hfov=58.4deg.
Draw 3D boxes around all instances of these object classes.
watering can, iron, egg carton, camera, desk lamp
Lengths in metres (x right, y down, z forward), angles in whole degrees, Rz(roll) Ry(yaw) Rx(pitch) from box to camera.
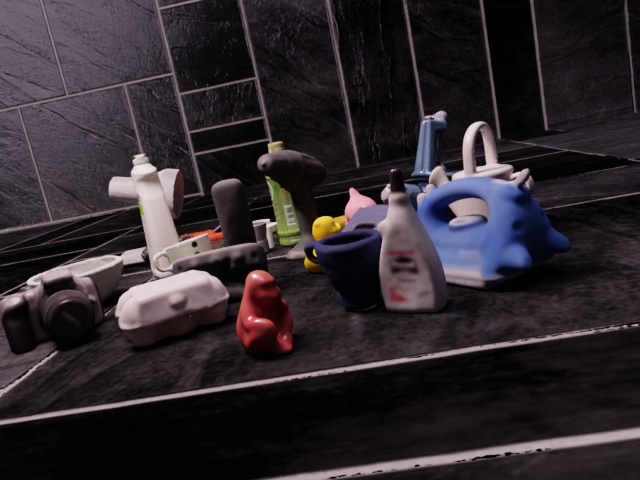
[{"bbox_3d":[0.262,-0.095,0.945,0.172,0.194,0.101,-7,12,23],"label":"watering can"},{"bbox_3d":[0.196,-0.022,0.783,0.119,0.141,0.257,-19,13,-32],"label":"iron"},{"bbox_3d":[-0.205,0.092,0.800,0.151,0.069,0.107,-16,12,-23],"label":"egg carton"},{"bbox_3d":[-0.400,0.103,0.859,0.143,0.101,0.136,-17,13,-27],"label":"camera"},{"bbox_3d":[-0.419,-0.060,1.401,0.203,0.214,0.118,-11,11,1],"label":"desk lamp"}]

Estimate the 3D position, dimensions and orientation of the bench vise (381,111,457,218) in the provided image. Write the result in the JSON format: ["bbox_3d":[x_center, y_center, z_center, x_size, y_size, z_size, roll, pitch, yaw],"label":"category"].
[{"bbox_3d":[0.214,-0.132,1.110,0.121,0.220,0.208,0,16,44],"label":"bench vise"}]

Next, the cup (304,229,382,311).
[{"bbox_3d":[0.033,0.042,0.747,0.117,0.095,0.092,-4,14,34],"label":"cup"}]

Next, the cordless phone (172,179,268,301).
[{"bbox_3d":[-0.164,0.003,0.903,0.147,0.185,0.094,-13,11,-8],"label":"cordless phone"}]

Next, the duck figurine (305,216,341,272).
[{"bbox_3d":[0.009,0.004,0.986,0.077,0.086,0.105,-4,13,33],"label":"duck figurine"}]

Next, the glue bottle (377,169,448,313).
[{"bbox_3d":[0.101,0.001,0.680,0.078,0.173,0.037,-5,13,29],"label":"glue bottle"}]

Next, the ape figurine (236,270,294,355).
[{"bbox_3d":[-0.064,0.080,0.659,0.075,0.092,0.078,-3,14,35],"label":"ape figurine"}]

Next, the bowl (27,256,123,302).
[{"bbox_3d":[-0.437,0.086,1.049,0.167,0.075,0.167,-11,11,2],"label":"bowl"}]

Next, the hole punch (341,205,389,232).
[{"bbox_3d":[0.084,-0.004,0.938,0.108,0.091,0.101,-1,15,43],"label":"hole punch"}]

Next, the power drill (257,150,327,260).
[{"bbox_3d":[-0.040,-0.073,1.101,0.075,0.208,0.230,-7,12,21],"label":"power drill"}]

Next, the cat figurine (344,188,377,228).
[{"bbox_3d":[0.083,-0.042,1.057,0.067,0.118,0.128,-8,12,18],"label":"cat figurine"}]
